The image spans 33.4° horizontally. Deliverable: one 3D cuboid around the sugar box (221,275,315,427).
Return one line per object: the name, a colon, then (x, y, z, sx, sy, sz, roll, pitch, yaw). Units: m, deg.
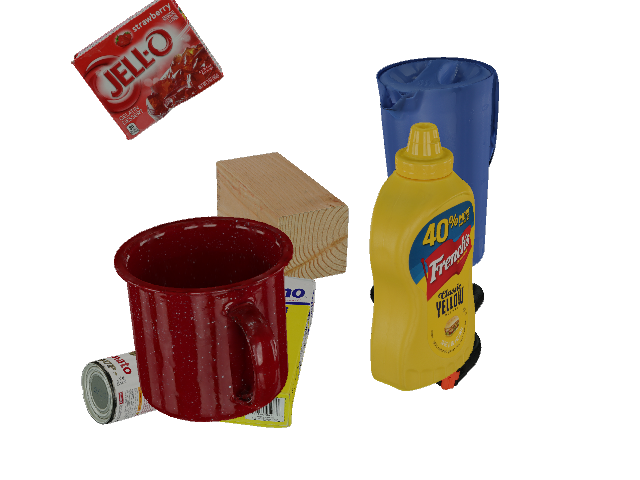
sugar box: (-0.060, 0.093, 0.968, 0.093, 0.048, 0.176, 6, 34, 3)

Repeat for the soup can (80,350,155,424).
soup can: (-0.192, 0.150, 1.128, 0.102, 0.068, 0.069, -10, 7, -40)

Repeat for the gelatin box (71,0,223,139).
gelatin box: (-0.129, -0.130, 0.799, 0.089, 0.073, 0.030, -33, 21, 5)

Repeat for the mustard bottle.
mustard bottle: (0.076, 0.008, 0.779, 0.058, 0.192, 0.096, 19, 32, 40)

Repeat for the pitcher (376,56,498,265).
pitcher: (0.146, -0.091, 1.266, 0.149, 0.243, 0.145, -4, 25, 2)

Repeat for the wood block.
wood block: (-0.052, -0.032, 1.326, 0.090, 0.090, 0.206, -10, 26, -24)

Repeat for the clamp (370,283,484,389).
clamp: (0.126, 0.088, 1.077, 0.120, 0.039, 0.171, -8, 32, -9)

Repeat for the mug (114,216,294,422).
mug: (-0.052, 0.046, 0.559, 0.093, 0.081, 0.117, -16, 28, -28)
